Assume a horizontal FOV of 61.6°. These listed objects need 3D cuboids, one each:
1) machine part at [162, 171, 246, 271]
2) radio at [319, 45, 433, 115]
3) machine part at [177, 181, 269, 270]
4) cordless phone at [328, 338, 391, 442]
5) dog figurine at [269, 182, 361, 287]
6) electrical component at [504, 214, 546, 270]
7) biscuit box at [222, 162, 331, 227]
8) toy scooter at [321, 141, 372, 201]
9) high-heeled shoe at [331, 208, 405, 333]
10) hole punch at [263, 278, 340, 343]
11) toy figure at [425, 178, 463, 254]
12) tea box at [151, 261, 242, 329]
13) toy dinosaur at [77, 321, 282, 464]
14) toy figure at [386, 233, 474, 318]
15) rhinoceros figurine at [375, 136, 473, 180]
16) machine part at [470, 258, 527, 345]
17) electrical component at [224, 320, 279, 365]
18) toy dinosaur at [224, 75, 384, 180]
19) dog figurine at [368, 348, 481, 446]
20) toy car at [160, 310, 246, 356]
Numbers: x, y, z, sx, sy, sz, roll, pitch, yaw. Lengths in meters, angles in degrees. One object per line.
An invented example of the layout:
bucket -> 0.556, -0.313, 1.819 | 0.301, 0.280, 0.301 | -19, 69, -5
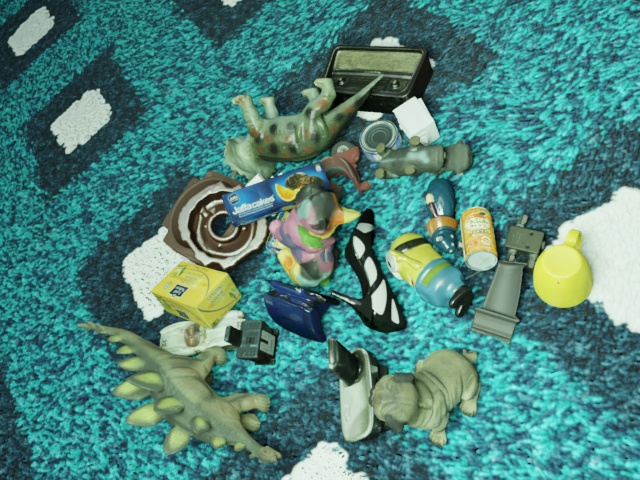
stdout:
machine part -> -0.235, -0.042, 1.188 | 0.202, 0.087, 0.201 | 25, 78, 34
radio -> 0.118, -0.352, 1.181 | 0.230, 0.073, 0.131 | 13, 72, 30
machine part -> -0.192, -0.027, 1.077 | 0.179, 0.056, 0.179 | 0, 81, -2
cordless phone -> 0.051, 0.237, 0.853 | 0.089, 0.184, 0.146 | -9, 62, 16
dog figurine -> -0.002, -0.003, 0.949 | 0.108, 0.219, 0.191 | -22, 96, -21
electrical component -> 0.354, 0.002, 0.922 | 0.063, 0.021, 0.094 | 14, 76, 30
biscuit box -> -0.083, -0.086, 1.031 | 0.203, 0.059, 0.063 | -20, 83, -7
toy scooter -> 0.029, -0.116, 1.107 | 0.184, 0.075, 0.135 | -41, 56, -4
high-heeled shoe -> 0.112, 0.050, 0.997 | 0.145, 0.086, 0.249 | 22, 57, 1
hole punch -> -0.040, 0.130, 0.996 | 0.142, 0.115, 0.092 | 18, 82, 32
toy figure -> 0.225, -0.040, 0.983 | 0.064, 0.057, 0.154 | 3, 61, 1
tea box -> -0.253, 0.108, 1.094 | 0.170, 0.068, 0.098 | 9, 46, 41
toy dinosaur -> -0.254, 0.260, 0.965 | 0.472, 0.198, 0.105 | 28, 110, 32
toy figure -> 0.192, 0.057, 0.937 | 0.089, 0.082, 0.180 | -27, 43, -26
rhinoceros figurine -> 0.195, -0.149, 1.029 | 0.190, 0.112, 0.073 | -2, 81, 38
machine part -> 0.300, 0.095, 0.889 | 0.084, 0.039, 0.138 | 18, 86, 36
electrical component -> -0.126, 0.186, 1.001 | 0.048, 0.119, 0.075 | -6, 61, 23
toy dinosaur -> -0.054, -0.229, 1.154 | 0.405, 0.131, 0.192 | -6, 99, 21
dog figurine -> 0.165, 0.214, 0.806 | 0.121, 0.190, 0.172 | 23, 75, 32
toy car -> -0.237, 0.193, 1.087 | 0.202, 0.056, 0.073 | -16, 59, 18
